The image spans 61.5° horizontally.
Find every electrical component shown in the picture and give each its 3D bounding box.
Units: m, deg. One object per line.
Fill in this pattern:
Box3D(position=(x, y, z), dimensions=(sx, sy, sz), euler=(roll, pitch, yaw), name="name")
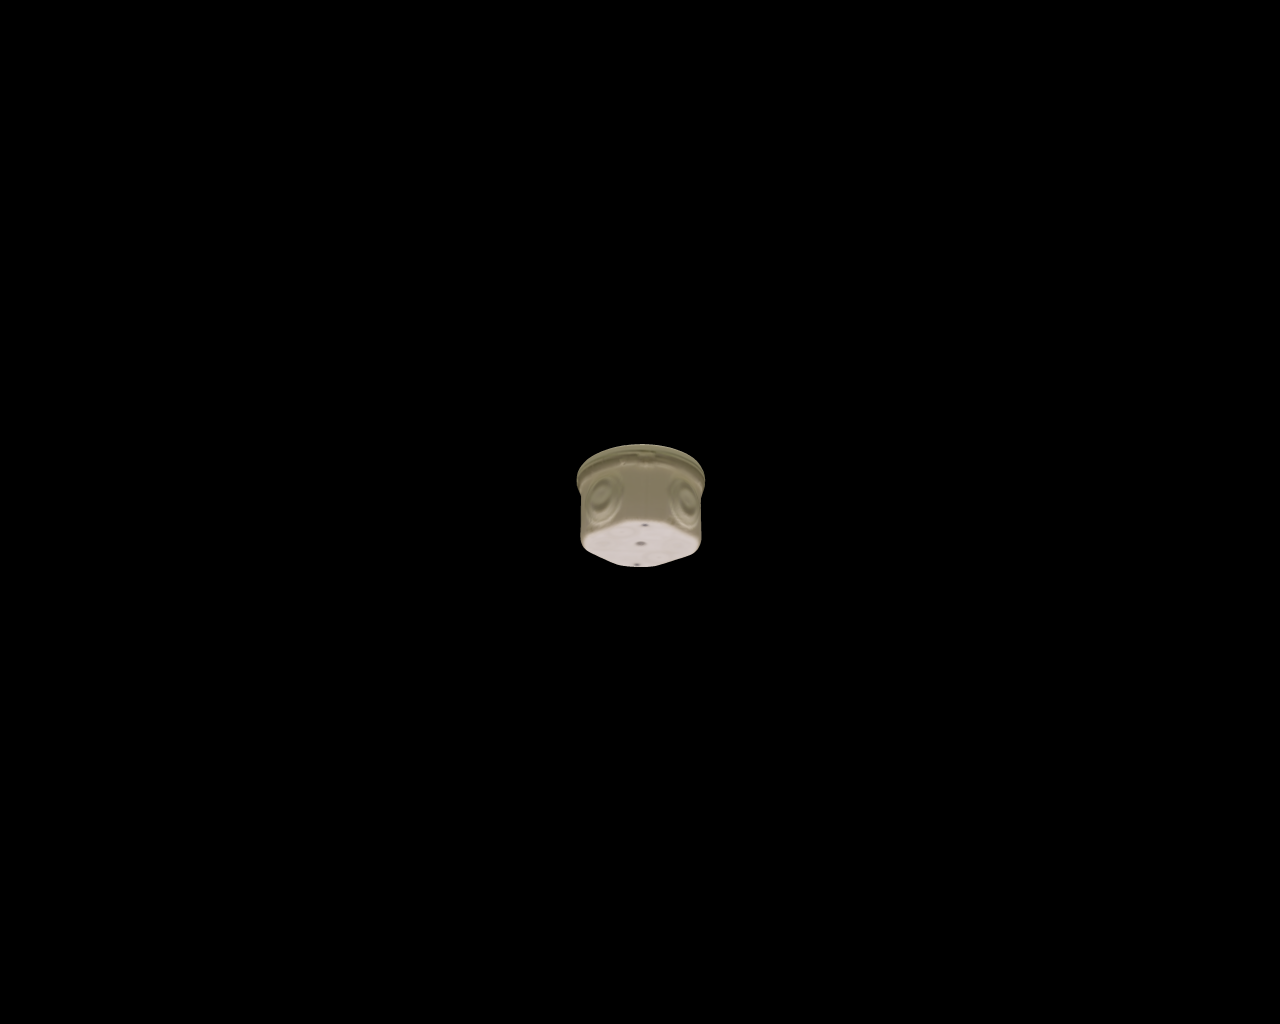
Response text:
Box3D(position=(0.001, -0.003, 0.650), dimensions=(0.080, 0.051, 0.080), euler=(0, -26, 0), name="electrical component")
